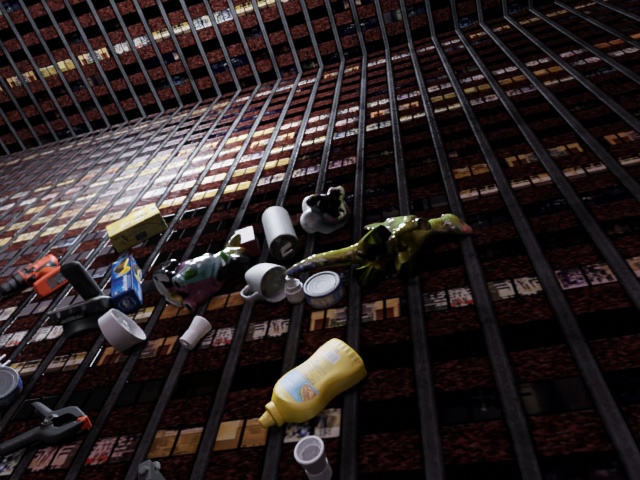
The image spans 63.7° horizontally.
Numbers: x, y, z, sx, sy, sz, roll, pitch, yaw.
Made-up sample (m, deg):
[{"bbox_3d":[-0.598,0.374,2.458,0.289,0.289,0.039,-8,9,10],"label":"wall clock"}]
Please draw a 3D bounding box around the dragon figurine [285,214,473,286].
[{"bbox_3d":[0.137,0.004,1.164,0.409,0.121,0.245,-8,12,11],"label":"dragon figurine"}]

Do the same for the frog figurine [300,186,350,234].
[{"bbox_3d":[0.004,-0.069,1.362,0.139,0.122,0.157,-44,2,-24],"label":"frog figurine"}]
